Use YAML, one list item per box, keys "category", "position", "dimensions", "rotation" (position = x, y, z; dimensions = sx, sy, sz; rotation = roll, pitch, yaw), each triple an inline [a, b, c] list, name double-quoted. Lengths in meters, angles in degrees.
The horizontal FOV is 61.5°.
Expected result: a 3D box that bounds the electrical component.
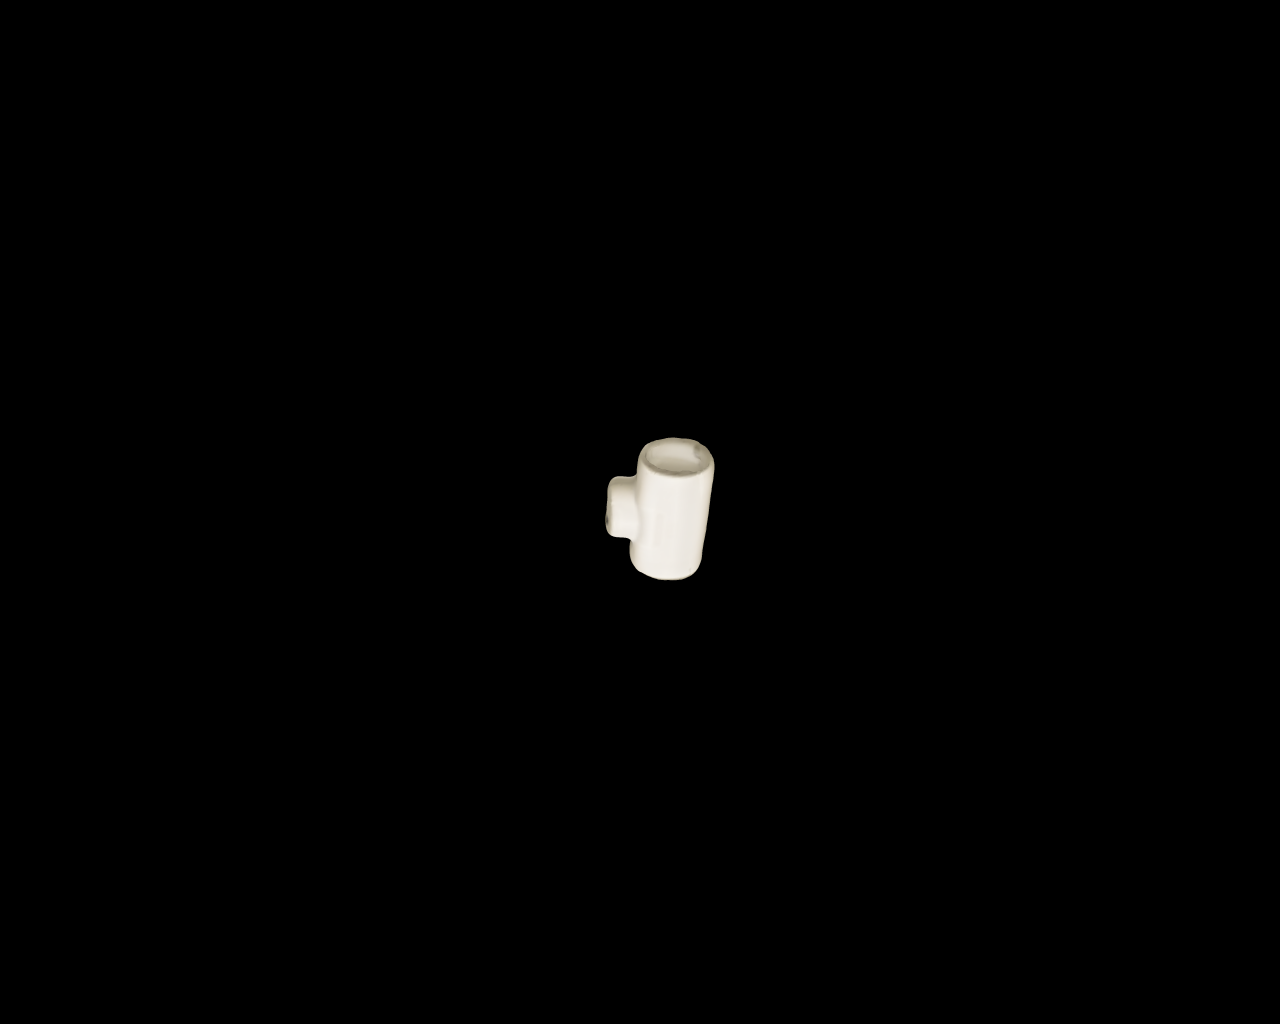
- category: "electrical component"
  position: [0.001, -0.003, 0.650]
  dimensions: [0.079, 0.077, 0.043]
  rotation: [3, 36, -2]
